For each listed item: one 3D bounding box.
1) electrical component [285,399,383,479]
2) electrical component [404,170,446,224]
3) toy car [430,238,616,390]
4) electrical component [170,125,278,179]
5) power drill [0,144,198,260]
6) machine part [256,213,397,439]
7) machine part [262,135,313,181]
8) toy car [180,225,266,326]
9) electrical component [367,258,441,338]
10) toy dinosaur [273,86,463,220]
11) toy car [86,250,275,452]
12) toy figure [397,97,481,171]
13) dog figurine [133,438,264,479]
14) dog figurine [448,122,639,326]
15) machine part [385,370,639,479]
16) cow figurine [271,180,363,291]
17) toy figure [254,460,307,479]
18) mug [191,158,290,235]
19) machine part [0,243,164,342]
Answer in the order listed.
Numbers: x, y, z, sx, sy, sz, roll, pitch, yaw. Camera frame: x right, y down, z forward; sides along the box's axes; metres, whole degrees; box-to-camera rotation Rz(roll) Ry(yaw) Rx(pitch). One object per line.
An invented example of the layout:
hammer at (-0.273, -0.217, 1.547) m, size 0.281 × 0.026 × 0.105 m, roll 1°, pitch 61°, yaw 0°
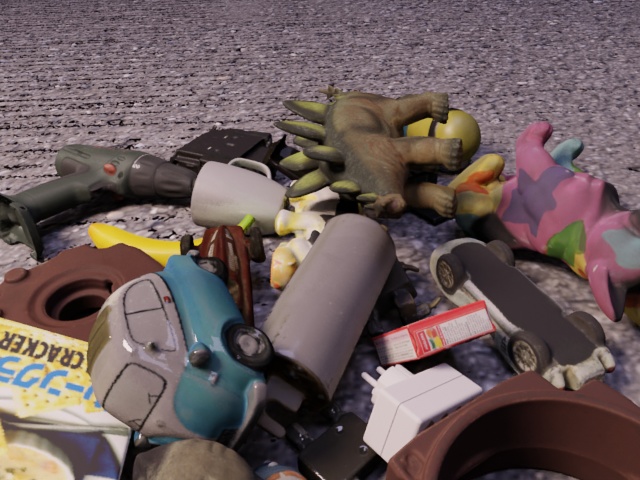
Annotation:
electrical component at (0.019, 0.160, 0.404) m, size 0.063 × 0.021 × 0.094 m, roll -29°, pitch 42°, yaw -33°
electrical component at (0.116, -0.066, 0.699) m, size 0.075 × 0.047 × 0.119 m, roll -22°, pitch 38°, yaw -24°
toy car at (0.179, 0.063, 0.504) m, size 0.073 × 0.056 × 0.202 m, roll -15°, pitch 39°, yaw -18°
electrical component at (-0.127, -0.112, 0.769) m, size 0.134 × 0.058 × 0.115 m, roll 12°, pitch 40°, yaw 21°
power drill at (-0.297, -0.061, 0.689) m, size 0.232 × 0.085 × 0.207 m, roll 19°, pitch 44°, yaw 29°
machine part at (0.005, 0.056, 0.463) m, size 0.079 × 0.079 × 0.243 m, roll 14°, pitch 46°, yaw 21°
machine part at (-0.013, -0.081, 0.706) m, size 0.139 × 0.039 × 0.084 m, roll 36°, pitch 50°, yaw 9°
toy car at (-0.092, 0.054, 0.514) m, size 0.089 × 0.053 × 0.202 m, roll -8°, pitch 48°, yaw -2°
electrical component at (0.070, 0.051, 0.541) m, size 0.078 × 0.045 × 0.102 m, roll -35°, pitch 36°, yaw 3°
toy dinosaur at (0.051, -0.124, 0.633) m, size 0.199 × 0.104 × 0.472 m, roll 3°, pitch 25°, yaw 2°
toy car at (-0.109, 0.076, 0.383) m, size 0.103 × 0.109 × 0.162 m, roll 12°, pitch 35°, yaw -41°
toy figure at (0.163, -0.168, 0.803) m, size 0.082 × 0.089 × 0.180 m, roll -20°, pitch 41°, yaw -13°
dog figurine at (-0.044, 0.192, 0.250) m, size 0.173 × 0.121 × 0.190 m, roll 10°, pitch 47°, yaw 16°
dog figurine at (0.244, -0.003, 0.553) m, size 0.108 × 0.191 × 0.219 m, roll 18°, pitch 47°, yaw -41°
machine part at (0.147, 0.185, 0.308) m, size 0.201 × 0.087 × 0.201 m, roll -20°, pitch 38°, yaw -25°
cow figurine at (-0.002, 0.000, 0.598) m, size 0.098 × 0.068 × 0.167 m, roll 8°, pitch 37°, yaw 4°
toy figure at (-0.010, 0.195, 0.331) m, size 0.064 × 0.057 × 0.155 m, roll 23°, pitch 18°, yaw -35°
mug at (-0.090, -0.053, 0.666) m, size 0.107 × 0.080 × 0.109 m, roll 16°, pitch 47°, yaw 7°
machine part at (-0.227, 0.070, 0.519) m, size 0.179 × 0.056 × 0.179 m, roll 0°, pitch 35°, yaw 0°
